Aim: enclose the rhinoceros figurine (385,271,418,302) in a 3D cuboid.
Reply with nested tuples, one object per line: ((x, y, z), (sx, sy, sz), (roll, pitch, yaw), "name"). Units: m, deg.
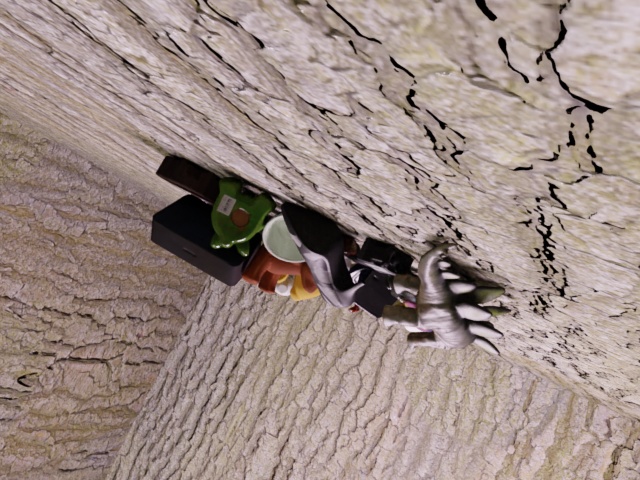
((0.230, 0.110, 1.130), (0.191, 0.073, 0.112), (24, 163, 34), "rhinoceros figurine")

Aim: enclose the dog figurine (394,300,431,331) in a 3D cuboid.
((0.277, 0.176, 1.300), (0.219, 0.108, 0.192), (27, 173, -38), "dog figurine")

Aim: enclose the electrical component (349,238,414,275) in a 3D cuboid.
((0.111, 0.032, 1.027), (0.074, 0.047, 0.119), (31, 172, -33), "electrical component")

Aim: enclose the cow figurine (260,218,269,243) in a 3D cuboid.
((-0.116, -0.019, 1.300), (0.195, 0.085, 0.127), (14, -146, -20), "cow figurine")

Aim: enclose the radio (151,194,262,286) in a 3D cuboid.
((-0.252, -0.005, 1.210), (0.230, 0.131, 0.073), (29, 132, 10), "radio")

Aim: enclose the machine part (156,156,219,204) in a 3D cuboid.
((-0.281, -0.131, 1.224), (0.179, 0.056, 0.179), (26, 175, 2), "machine part")

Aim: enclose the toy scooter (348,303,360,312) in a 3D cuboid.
((0.152, 0.164, 1.555), (0.184, 0.135, 0.075), (25, 173, -6), "toy scooter")

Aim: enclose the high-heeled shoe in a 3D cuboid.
((-0.009, 0.034, 1.062), (0.248, 0.086, 0.145), (48, 147, -7), "high-heeled shoe")

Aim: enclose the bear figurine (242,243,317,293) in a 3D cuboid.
((-0.049, 0.073, 1.173), (0.196, 0.132, 0.120), (23, 170, 25), "bear figurine")

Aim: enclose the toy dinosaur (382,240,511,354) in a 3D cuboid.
((0.216, 0.114, 0.921), (0.199, 0.105, 0.470), (1, 155, 28), "toy dinosaur")

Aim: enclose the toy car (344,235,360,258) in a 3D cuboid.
((-0.002, -0.004, 1.166), (0.202, 0.053, 0.089), (15, 178, 44), "toy car")

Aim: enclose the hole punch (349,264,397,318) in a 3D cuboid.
((0.124, 0.098, 1.233), (0.142, 0.116, 0.092), (39, -172, -26), "hole punch")

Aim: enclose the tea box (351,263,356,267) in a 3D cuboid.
((0.096, 0.098, 1.375), (0.098, 0.068, 0.169), (-8, 170, 1), "tea box")

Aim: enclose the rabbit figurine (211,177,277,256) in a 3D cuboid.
((-0.160, -0.046, 1.124), (0.121, 0.159, 0.170), (17, -171, -3), "rabbit figurine")

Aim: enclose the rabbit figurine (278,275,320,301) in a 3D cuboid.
((-0.049, 0.062, 1.404), (0.122, 0.162, 0.173), (-115, 7, -75), "rabbit figurine")
